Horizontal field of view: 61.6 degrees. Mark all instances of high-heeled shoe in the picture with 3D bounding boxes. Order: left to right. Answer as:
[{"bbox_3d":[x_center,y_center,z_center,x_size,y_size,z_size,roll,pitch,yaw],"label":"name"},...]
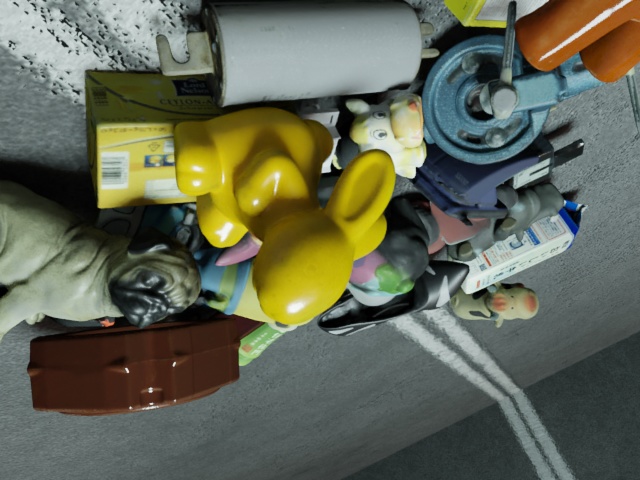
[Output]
[{"bbox_3d":[0.111,0.091,0.872,0.145,0.086,0.249,1,151,-45],"label":"high-heeled shoe"}]

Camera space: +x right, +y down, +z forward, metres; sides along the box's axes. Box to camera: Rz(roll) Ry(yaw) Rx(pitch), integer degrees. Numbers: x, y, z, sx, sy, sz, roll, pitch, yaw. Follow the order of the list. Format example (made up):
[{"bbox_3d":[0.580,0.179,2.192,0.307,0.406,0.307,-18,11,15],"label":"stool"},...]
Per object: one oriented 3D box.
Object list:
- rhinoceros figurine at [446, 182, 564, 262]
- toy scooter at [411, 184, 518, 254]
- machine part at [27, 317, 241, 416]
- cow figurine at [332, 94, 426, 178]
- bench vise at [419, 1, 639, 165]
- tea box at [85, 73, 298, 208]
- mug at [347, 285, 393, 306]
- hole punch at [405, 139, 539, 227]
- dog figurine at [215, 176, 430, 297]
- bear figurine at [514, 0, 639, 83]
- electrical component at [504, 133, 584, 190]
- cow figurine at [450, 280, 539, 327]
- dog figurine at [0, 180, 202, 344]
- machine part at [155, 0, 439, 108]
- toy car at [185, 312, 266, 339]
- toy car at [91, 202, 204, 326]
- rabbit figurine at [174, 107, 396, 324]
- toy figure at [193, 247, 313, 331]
[{"bbox_3d":[0.284,-0.026,0.834,0.190,0.073,0.112,-32,147,13],"label":"rhinoceros figurine"},{"bbox_3d":[0.183,-0.033,0.752,0.184,0.075,0.135,-21,180,20],"label":"toy scooter"},{"bbox_3d":[-0.212,0.143,0.633,0.202,0.087,0.201,-9,173,20],"label":"machine part"},{"bbox_3d":[0.052,-0.101,0.525,0.098,0.068,0.167,-5,176,5],"label":"cow figurine"},{"bbox_3d":[0.191,-0.138,0.498,0.224,0.128,0.240,-5,-167,18],"label":"bench vise"},{"bbox_3d":[-0.113,-0.088,0.476,0.169,0.068,0.098,-7,145,-28],"label":"tea box"},{"bbox_3d":[0.074,0.029,0.777,0.109,0.081,0.107,-46,141,-3],"label":"mug"},{"bbox_3d":[0.167,-0.087,0.614,0.116,0.142,0.092,-6,136,-35],"label":"hole punch"},{"bbox_3d":[-0.001,-0.002,0.589,0.219,0.191,0.108,-17,158,-41],"label":"dog figurine"},{"bbox_3d":[0.185,-0.228,0.369,0.120,0.196,0.132,-7,158,-34],"label":"bear figurine"},{"bbox_3d":[0.291,-0.113,0.731,0.119,0.048,0.074,-29,149,7],"label":"electrical component"},{"bbox_3d":[0.321,0.113,1.001,0.127,0.085,0.195,0,175,-28],"label":"cow figurine"},{"bbox_3d":[-0.209,0.000,0.454,0.191,0.121,0.172,-17,115,8],"label":"dog figurine"},{"bbox_3d":[-0.007,-0.154,0.439,0.243,0.079,0.079,-12,147,-22],"label":"machine part"},{"bbox_3d":[-0.118,0.113,0.758,0.202,0.089,0.053,-37,-179,21],"label":"toy car"},{"bbox_3d":[-0.182,0.003,0.542,0.103,0.109,0.161,23,122,-19],"label":"toy car"},{"bbox_3d":[-0.021,-0.014,0.421,0.162,0.173,0.121,-12,142,-13],"label":"rabbit figurine"},{"bbox_3d":[-0.087,0.057,0.649,0.180,0.082,0.089,21,166,-15],"label":"toy figure"}]
